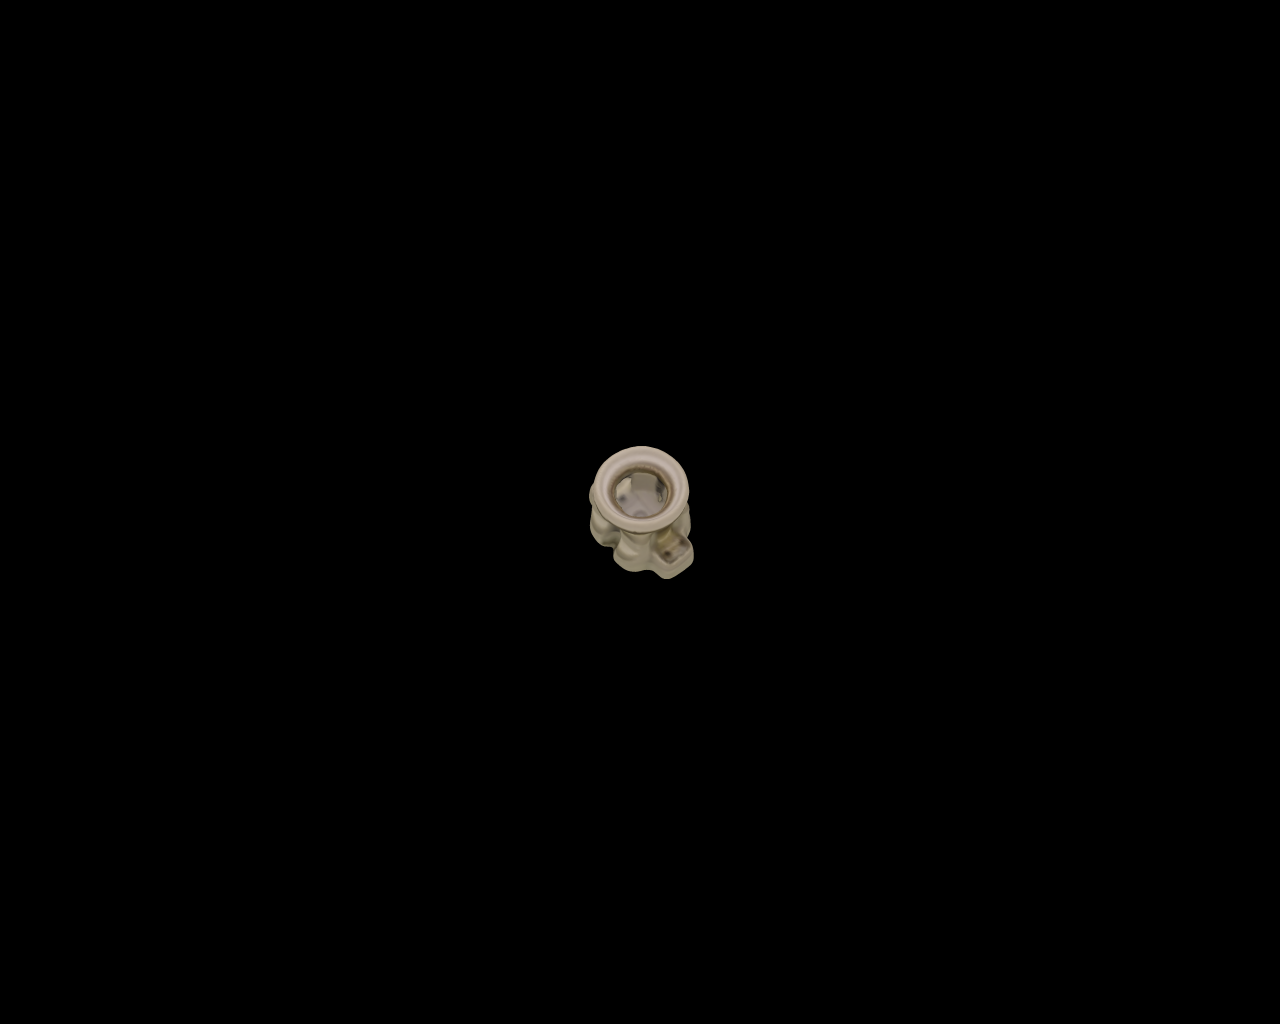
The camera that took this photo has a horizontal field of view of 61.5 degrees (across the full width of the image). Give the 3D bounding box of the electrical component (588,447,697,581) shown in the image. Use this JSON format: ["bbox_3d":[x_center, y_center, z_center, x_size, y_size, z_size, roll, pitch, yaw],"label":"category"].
[{"bbox_3d":[0.001,-0.003,0.650,0.058,0.078,0.056,-36,-24,-18],"label":"electrical component"}]
